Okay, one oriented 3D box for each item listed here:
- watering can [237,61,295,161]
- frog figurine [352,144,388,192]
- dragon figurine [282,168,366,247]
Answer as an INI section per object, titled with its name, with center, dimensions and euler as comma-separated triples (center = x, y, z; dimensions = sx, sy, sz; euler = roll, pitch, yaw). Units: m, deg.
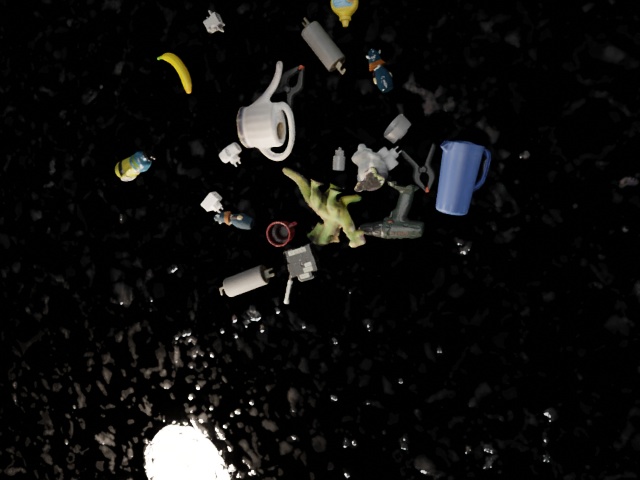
[watering can]
center = -0.198, -0.459, 1.870
dimensions = 0.224, 0.344, 0.105
euler = 0, 13, 24
[frog figurine]
center = 0.173, -0.257, 1.815
dimensions = 0.123, 0.163, 0.134
euler = 3, -42, -8
[dragon figurine]
center = 0.006, -0.095, 1.879
dimensions = 0.413, 0.240, 0.123
euler = 25, 19, 28
